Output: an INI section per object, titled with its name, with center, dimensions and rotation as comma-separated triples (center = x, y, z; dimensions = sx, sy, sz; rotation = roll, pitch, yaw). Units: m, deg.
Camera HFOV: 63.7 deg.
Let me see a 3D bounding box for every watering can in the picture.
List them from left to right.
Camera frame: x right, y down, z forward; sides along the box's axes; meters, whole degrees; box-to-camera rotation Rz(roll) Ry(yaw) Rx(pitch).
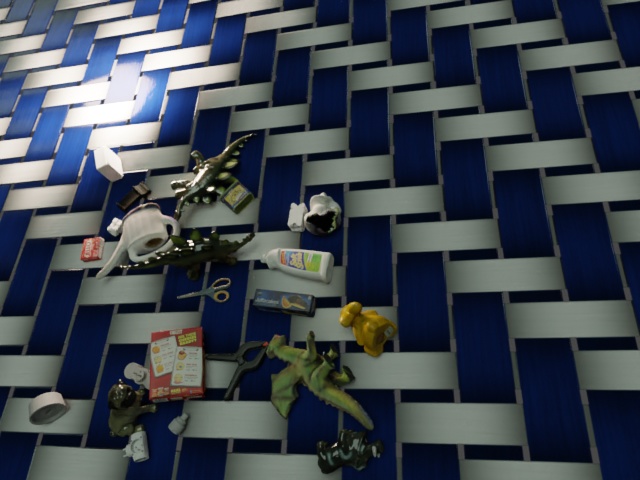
[watering can]
center = -0.686, -0.005, 1.912
dimensions = 0.348, 0.102, 0.229
rotation = -25, 59, -1

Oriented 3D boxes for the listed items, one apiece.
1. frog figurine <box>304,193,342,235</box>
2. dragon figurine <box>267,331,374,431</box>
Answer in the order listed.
[frog figurine]
center = 0.005, -0.091, 1.803
dimensions = 0.137, 0.121, 0.162
rotation = -34, 24, 6
[dragon figurine]
center = -0.035, 0.434, 1.534
dimensions = 0.241, 0.120, 0.418
rotation = -39, 56, 10
